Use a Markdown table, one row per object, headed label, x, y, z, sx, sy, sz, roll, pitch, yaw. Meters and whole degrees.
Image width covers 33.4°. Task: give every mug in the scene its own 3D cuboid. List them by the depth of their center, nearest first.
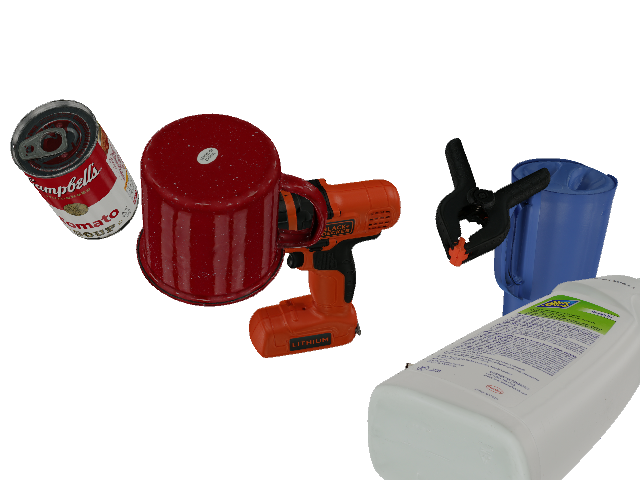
| label | x | y | z | sx | sy | sz | roll | pitch | yaw |
| --- | --- | --- | --- | --- | --- | --- | --- | --- | --- |
| mug | -0.054 | -0.020 | 0.641 | 0.117 | 0.093 | 0.081 | 7 | -42 | 0 |

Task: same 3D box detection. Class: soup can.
| label | x | y | z | sx | sy | sz | roll | pitch | yaw |
| --- | --- | --- | --- | --- | --- | --- | --- | --- | --- |
| soup can | -0.189 | -0.053 | 0.830 | 0.068 | 0.068 | 0.102 | 0 | -28 | 11 |

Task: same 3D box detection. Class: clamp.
| label | x | y | z | sx | sy | sz | roll | pitch | yaw |
| --- | --- | --- | --- | --- | --- | --- | --- | --- | --- |
| clamp | 0.164 | -0.045 | 1.154 | 0.120 | 0.039 | 0.171 | 23 | 49 | 21 |

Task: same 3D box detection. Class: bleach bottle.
| label | x | y | z | sx | sy | sz | roll | pitch | yaw |
| --- | --- | --- | --- | --- | --- | --- | --- | --- | --- |
| bleach bottle | 0.141 | 0.074 | 0.614 | 0.103 | 0.068 | 0.250 | 17 | 28 | 39 |

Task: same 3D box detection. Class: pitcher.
| label | x | y | z | sx | sy | sz | roll | pitch | yaw |
| --- | --- | --- | --- | --- | --- | --- | --- | --- | --- |
| pitcher | 0.297 | 0.023 | 1.401 | 0.149 | 0.243 | 0.145 | 5 | 24 | 5 |

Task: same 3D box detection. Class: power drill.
| label | x | y | z | sx | sy | sz | roll | pitch | yaw |
| --- | --- | --- | --- | --- | --- | --- | --- | --- | --- |
| power drill | -0.024 | 0.027 | 0.985 | 0.184 | 0.188 | 0.057 | -7 | 47 | -15 |

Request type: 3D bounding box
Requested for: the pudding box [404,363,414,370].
| label | x | y | z | sx | sy | sz | roll | pitch | yaw |
| --- | --- | --- | --- | --- | --- | --- | --- | --- | --- |
| pudding box | 0.139 | 0.187 | 1.153 | 0.113 | 0.090 | 0.039 | 9 | 21 | 0 |
